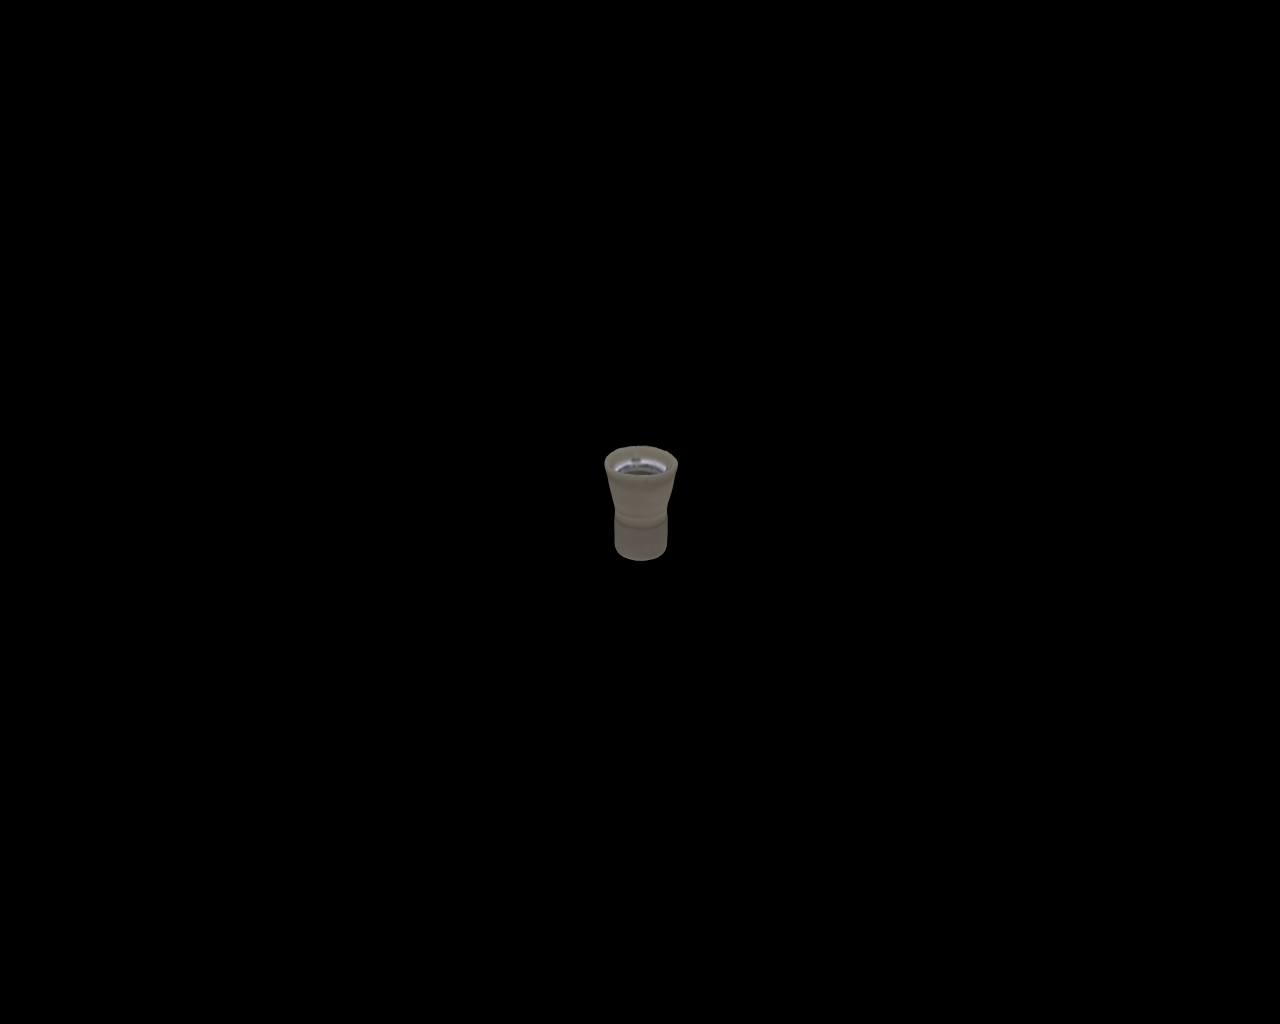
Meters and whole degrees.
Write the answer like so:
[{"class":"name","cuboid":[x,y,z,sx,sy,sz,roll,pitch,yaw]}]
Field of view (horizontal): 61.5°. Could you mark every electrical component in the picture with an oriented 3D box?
[{"class":"electrical component","cuboid":[0.001,-0.003,0.650,0.044,0.065,0.044,0,29,0]}]
